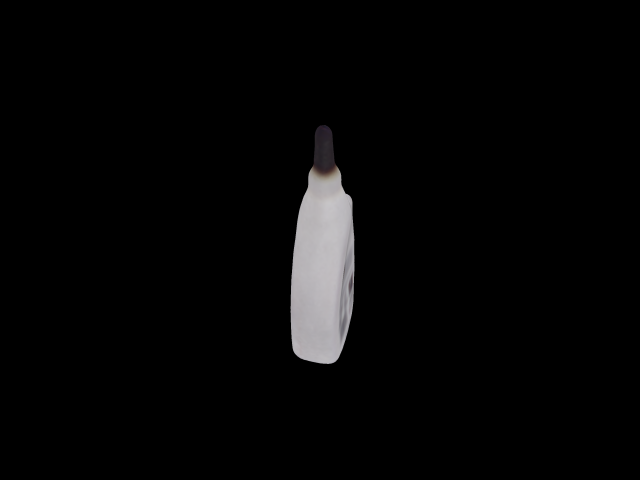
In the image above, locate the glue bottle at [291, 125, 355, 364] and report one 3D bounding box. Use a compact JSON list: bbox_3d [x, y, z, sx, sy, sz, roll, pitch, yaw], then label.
[{"bbox_3d":[0.004,0.001,0.400,0.037,0.173,0.078,8,36,12],"label":"glue bottle"}]
